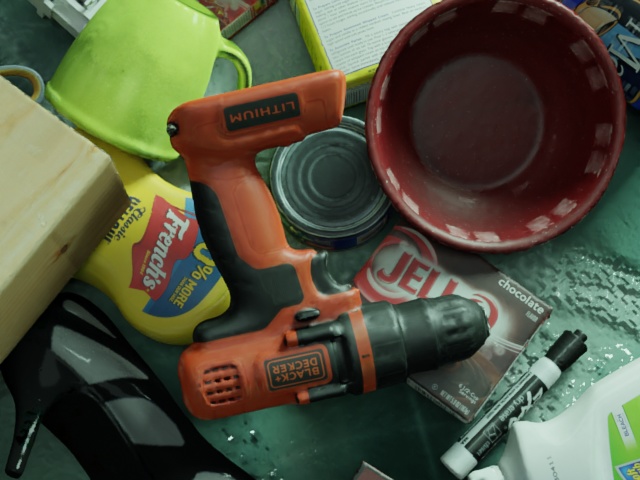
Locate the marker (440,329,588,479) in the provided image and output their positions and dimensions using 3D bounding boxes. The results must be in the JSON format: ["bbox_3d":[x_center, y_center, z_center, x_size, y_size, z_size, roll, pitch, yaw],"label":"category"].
[{"bbox_3d":[0.124,0.101,0.669,0.121,0.020,0.020,-44,79,-8],"label":"marker"}]

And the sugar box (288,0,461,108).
[{"bbox_3d":[0.020,-0.185,0.725,0.093,0.048,0.176,-19,74,-4],"label":"sugar box"}]

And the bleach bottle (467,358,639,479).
[{"bbox_3d":[0.209,0.107,0.643,0.251,0.068,0.102,-19,77,0],"label":"bleach bottle"}]

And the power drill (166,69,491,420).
[{"bbox_3d":[-0.004,0.001,0.616,0.184,0.057,0.187,-12,93,-7],"label":"power drill"}]

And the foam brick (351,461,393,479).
[{"bbox_3d":[0.033,0.166,0.628,0.053,0.078,0.051,31,81,10],"label":"foam brick"}]

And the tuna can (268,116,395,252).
[{"bbox_3d":[0.009,-0.038,0.697,0.086,0.034,0.086,0,77,2],"label":"tuna can"}]

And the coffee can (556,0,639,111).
[{"bbox_3d":[0.198,-0.151,0.681,0.140,0.103,0.102,39,81,10],"label":"coffee can"}]

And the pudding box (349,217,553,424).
[{"bbox_3d":[0.074,0.048,0.672,0.113,0.039,0.090,37,80,10],"label":"pudding box"}]

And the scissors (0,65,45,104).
[{"bbox_3d":[-0.255,-0.037,0.689,0.201,0.016,0.096,-39,100,-16],"label":"scissors"}]

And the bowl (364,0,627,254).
[{"bbox_3d":[0.105,-0.074,0.671,0.162,0.055,0.162,0,97,-4],"label":"bowl"}]

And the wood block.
[{"bbox_3d":[-0.208,0.022,0.594,0.090,0.091,0.206,36,76,7],"label":"wood block"}]

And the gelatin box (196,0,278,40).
[{"bbox_3d":[-0.084,-0.179,0.735,0.073,0.030,0.089,-40,79,-7],"label":"gelatin box"}]

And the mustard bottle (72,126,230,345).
[{"bbox_3d":[-0.098,0.011,0.677,0.192,0.058,0.096,32,73,8],"label":"mustard bottle"}]
